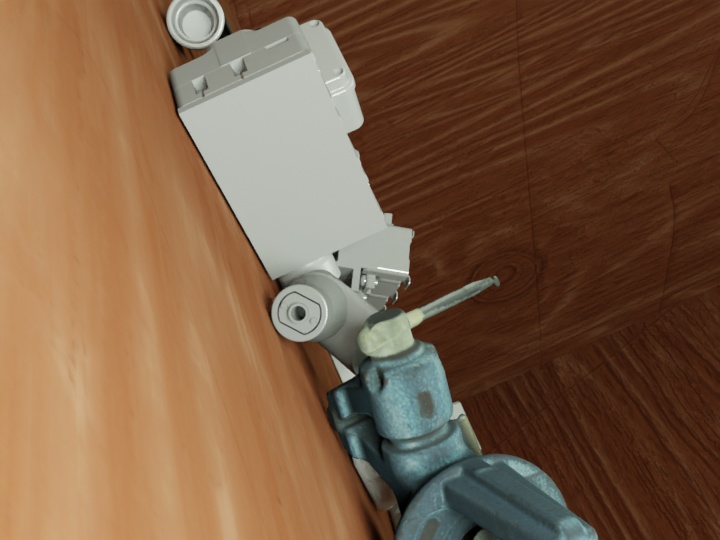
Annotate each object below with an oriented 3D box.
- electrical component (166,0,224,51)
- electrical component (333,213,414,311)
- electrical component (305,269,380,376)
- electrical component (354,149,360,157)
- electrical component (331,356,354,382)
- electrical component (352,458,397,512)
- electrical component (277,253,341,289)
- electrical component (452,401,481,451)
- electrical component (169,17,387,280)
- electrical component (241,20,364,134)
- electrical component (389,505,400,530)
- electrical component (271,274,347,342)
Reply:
[{"bbox_3d":[-0.130,-0.194,0.854,0.065,0.044,0.044,-139,-156,-81],"label":"electrical component"},{"bbox_3d":[0.000,0.000,0.877,0.121,0.063,0.078,124,-26,-68],"label":"electrical component"},{"bbox_3d":[-0.002,0.044,0.747,0.077,0.043,0.079,38,-1,40],"label":"electrical component"},{"bbox_3d":[-0.059,-0.095,1.019,0.074,0.052,0.138,28,-18,-13],"label":"electrical component"},{"bbox_3d":[0.002,0.087,0.995,0.099,0.064,0.099,56,-12,19],"label":"electrical component"},{"bbox_3d":[0.024,0.120,0.769,0.096,0.062,0.061,-112,177,-60],"label":"electrical component"},{"bbox_3d":[-0.032,0.016,0.795,0.045,0.045,0.055,-110,176,-74],"label":"electrical component"},{"bbox_3d":[0.045,0.155,0.921,0.076,0.083,0.047,-9,70,-49],"label":"electrical component"},{"bbox_3d":[-0.053,-0.080,0.714,0.061,0.089,0.150,-113,178,-48],"label":"electrical component"},{"bbox_3d":[-0.063,-0.135,0.835,0.057,0.113,0.078,69,-2,-54],"label":"electrical component"},{"bbox_3d":[0.061,0.216,0.821,0.065,0.047,0.076,-111,177,-70],"label":"electrical component"},{"bbox_3d":[-0.033,0.025,0.673,0.065,0.044,0.044,-9,74,-84],"label":"electrical component"}]
